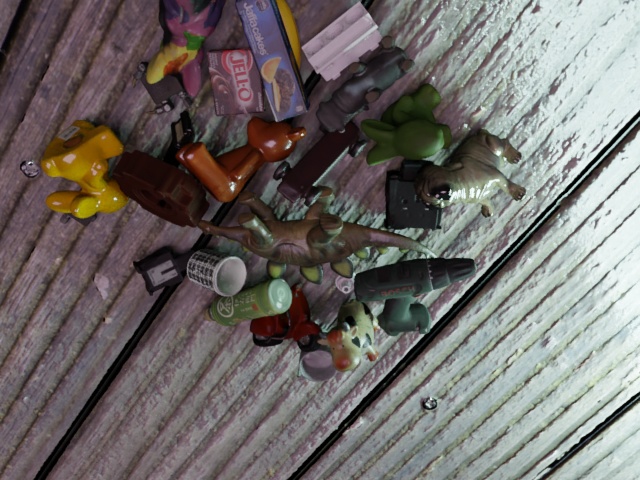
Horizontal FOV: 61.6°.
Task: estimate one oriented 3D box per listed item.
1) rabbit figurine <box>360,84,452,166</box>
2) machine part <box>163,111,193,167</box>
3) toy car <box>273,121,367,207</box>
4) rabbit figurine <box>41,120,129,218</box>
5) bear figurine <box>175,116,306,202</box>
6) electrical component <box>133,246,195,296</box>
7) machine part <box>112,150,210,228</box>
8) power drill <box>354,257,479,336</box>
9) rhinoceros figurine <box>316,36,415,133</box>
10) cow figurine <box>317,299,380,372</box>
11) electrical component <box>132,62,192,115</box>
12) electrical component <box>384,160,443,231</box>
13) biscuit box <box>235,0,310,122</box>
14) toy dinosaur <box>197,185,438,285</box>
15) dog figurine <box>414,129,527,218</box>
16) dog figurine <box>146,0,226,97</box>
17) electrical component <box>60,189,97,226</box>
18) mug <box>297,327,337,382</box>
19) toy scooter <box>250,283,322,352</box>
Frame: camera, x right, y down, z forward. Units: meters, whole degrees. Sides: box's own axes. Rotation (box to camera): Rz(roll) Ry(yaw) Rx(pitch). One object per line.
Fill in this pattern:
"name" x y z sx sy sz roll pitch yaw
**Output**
"rabbit figurine" 0.151 -0.189 0.919 0.159 0.170 0.121 -11 113 5
"machine part" -0.269 -0.166 0.997 0.039 0.084 0.138 9 128 -37
"toy car" 0.000 -0.140 0.957 0.089 0.053 0.202 40 68 1
"rabbit figurine" -0.414 -0.109 0.983 0.122 0.162 0.173 12 146 24
"bear figurine" -0.132 -0.161 0.934 0.196 0.120 0.131 -44 113 -8
"electrical component" -0.312 0.053 1.099 0.119 0.048 0.074 -31 116 -18
"machine part" -0.285 -0.086 0.966 0.179 0.179 0.056 31 70 -12
"power drill" 0.186 0.111 1.054 0.232 0.086 0.207 -6 149 4
"rhinoceros figurine" 0.073 -0.263 0.921 0.190 0.112 0.073 -42 96 0
"cow figurine" 0.062 0.189 1.077 0.085 0.195 0.127 -25 110 22
"electrical component" -0.286 -0.272 0.960 0.078 0.045 0.102 -18 112 11
"electrical component" 0.181 -0.086 1.027 0.115 0.058 0.134 -1 115 -1
"biscuit box" -0.076 -0.304 0.892 0.059 0.063 0.202 -15 113 12
"toy dinosaur" -0.002 -0.003 1.017 0.472 0.105 0.198 4 143 5
"dog figurine" 0.244 -0.131 0.935 0.190 0.172 0.121 9 144 -28
"dog figurine" -0.216 -0.348 0.859 0.108 0.192 0.219 13 98 -12
"electrical component" -0.476 -0.059 1.071 0.063 0.021 0.094 39 109 -15
"mug" -0.007 0.246 1.151 0.081 0.107 0.109 31 115 -11
"toy scooter" -0.074 0.155 1.110 0.184 0.075 0.135 -2 94 37
